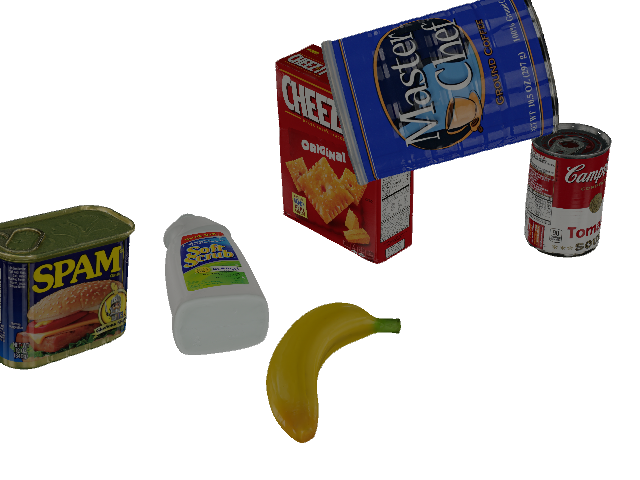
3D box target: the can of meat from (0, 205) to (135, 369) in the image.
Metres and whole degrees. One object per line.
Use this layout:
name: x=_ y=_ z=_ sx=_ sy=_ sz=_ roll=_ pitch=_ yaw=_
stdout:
can of meat: x=-0.177 y=0.030 z=0.719 sx=0.058 sy=0.084 sz=0.101 roll=25 pitch=29 yaw=38

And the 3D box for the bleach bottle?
bleach bottle: x=-0.132 y=0.033 z=1.176 sx=0.102 sy=0.068 sz=0.251 roll=-5 pitch=26 yaw=-16

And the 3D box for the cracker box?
cracker box: x=0.027 y=-0.098 z=1.241 sx=0.072 sy=0.214 sz=0.164 roll=-31 pitch=44 yaw=-34

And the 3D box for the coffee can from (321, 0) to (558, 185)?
coffee can: x=0.081 y=-0.105 z=0.734 sx=0.140 sy=0.103 sz=0.103 roll=-15 pitch=-1 yaw=5

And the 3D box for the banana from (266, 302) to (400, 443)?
banana: x=-0.001 y=0.088 z=0.802 sx=0.070 sy=0.037 sz=0.197 roll=8 pitch=24 yaw=22

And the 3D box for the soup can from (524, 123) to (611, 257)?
soup can: x=0.218 y=-0.044 z=0.950 sx=0.068 sy=0.102 sz=0.068 roll=-1 pitch=30 yaw=1
